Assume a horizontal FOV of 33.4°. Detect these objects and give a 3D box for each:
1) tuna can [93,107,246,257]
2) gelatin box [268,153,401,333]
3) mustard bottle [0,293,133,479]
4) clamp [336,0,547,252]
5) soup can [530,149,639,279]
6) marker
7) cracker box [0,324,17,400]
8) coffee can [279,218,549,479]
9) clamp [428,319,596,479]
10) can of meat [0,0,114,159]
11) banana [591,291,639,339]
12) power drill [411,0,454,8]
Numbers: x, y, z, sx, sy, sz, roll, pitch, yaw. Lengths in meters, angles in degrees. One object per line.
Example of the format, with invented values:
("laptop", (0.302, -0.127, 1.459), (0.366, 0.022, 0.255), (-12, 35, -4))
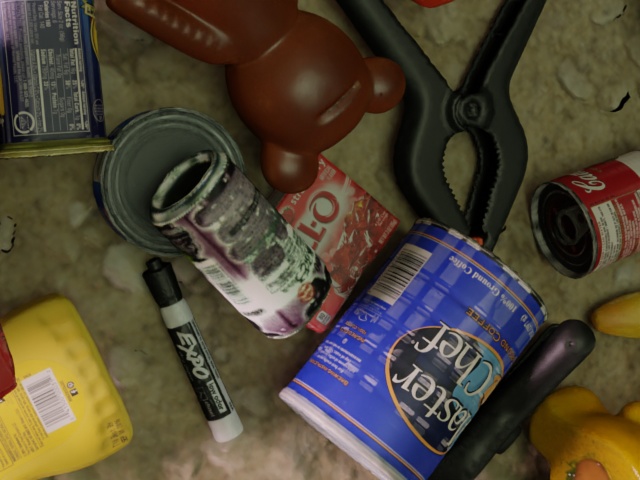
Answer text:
("tuna can", (-0.088, -0.034, 0.623), (0.086, 0.034, 0.086), (-2, 96, -21))
("gelatin box", (-0.004, 0.001, 0.662), (0.073, 0.030, 0.089), (39, 81, -20))
("mustard bottle", (-0.206, 0.110, 0.579), (0.191, 0.058, 0.096), (-27, 104, -17))
("clamp", (0.097, -0.091, 0.688), (0.164, 0.036, 0.210), (-17, 103, -19))
("soup can", (0.203, -0.022, 0.720), (0.102, 0.069, 0.068), (-20, 102, -19))
("marker", (-0.078, 0.066, 0.646), (0.020, 0.020, 0.121), (-26, 104, -17))
("cracker box", (-0.212, -0.008, 0.481), (0.072, 0.214, 0.164), (-29, 105, -18))
("coffee can", (0.058, 0.072, 0.654), (0.102, 0.103, 0.140), (42, 80, -20))
("clamp", (0.117, 0.115, 0.700), (0.039, 0.120, 0.171), (45, 100, 15))
("can of meat", (-0.147, -0.085, 0.560), (0.057, 0.102, 0.084), (-6, 96, -21))
("banana", (0.285, 0.076, 0.779), (0.197, 0.037, 0.069), (31, 84, -21))
("power drill", (0.055, -0.247, 0.624), (0.184, 0.057, 0.187), (26, 71, -20))
